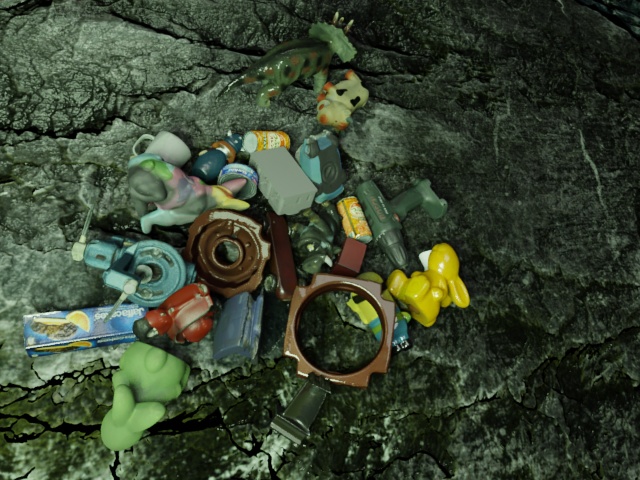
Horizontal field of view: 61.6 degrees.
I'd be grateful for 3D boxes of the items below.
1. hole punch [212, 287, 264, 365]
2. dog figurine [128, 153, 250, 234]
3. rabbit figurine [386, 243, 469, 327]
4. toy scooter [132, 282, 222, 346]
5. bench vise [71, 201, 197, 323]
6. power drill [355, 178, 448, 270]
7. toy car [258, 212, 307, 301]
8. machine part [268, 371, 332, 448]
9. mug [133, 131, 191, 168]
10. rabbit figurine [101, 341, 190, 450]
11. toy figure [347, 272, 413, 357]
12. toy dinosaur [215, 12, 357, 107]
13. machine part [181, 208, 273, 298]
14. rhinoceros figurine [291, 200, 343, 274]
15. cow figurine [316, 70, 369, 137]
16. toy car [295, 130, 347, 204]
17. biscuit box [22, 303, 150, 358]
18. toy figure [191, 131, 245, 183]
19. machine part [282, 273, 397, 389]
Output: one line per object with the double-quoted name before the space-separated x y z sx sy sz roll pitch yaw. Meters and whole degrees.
"hole punch" -0.149 0.162 0.997 0.092 0.115 0.142 10 58 -5
"dog figurine" -0.254 -0.097 1.072 0.219 0.191 0.108 -8 51 -8
"rabbit figurine" 0.252 0.092 1.162 0.162 0.122 0.173 40 70 -15
"toy scooter" -0.226 0.125 0.933 0.135 0.183 0.075 -39 72 7
"bench vise" -0.327 0.046 0.922 0.223 0.241 0.128 27 95 -12
"power drill" 0.200 -0.054 1.275 0.207 0.086 0.232 -25 69 -22
"toy car" -0.085 0.034 1.127 0.089 0.053 0.202 7 57 -35
"machine part" -0.033 0.299 0.958 0.084 0.139 0.039 37 12 8
"mug" -0.347 -0.172 1.137 0.109 0.081 0.107 32 64 -6
"rabbit figurine" -0.290 0.263 0.876 0.121 0.159 0.170 28 70 -15
"toy figure" 0.131 0.149 1.117 0.082 0.089 0.180 -15 65 -35
"toy dinosaur" -0.063 -0.442 1.331 0.405 0.192 0.131 -30 73 -33
"machine part" -0.178 0.023 1.044 0.179 0.056 0.179 0 100 1
"rhinoceros figurine" -0.002 -0.003 1.152 0.112 0.073 0.190 54 31 -23
"cow figurine" 0.058 -0.348 1.387 0.127 0.085 0.195 43 51 7
"toy car" -0.011 -0.171 1.238 0.103 0.161 0.109 15 37 44
"biscuit box" -0.400 0.154 0.936 0.203 0.062 0.059 -6 65 -23
"toy figure" -0.226 -0.188 1.202 0.058 0.064 0.154 8 43 30
"machine part" 0.038 0.173 1.029 0.201 0.087 0.201 8 77 4
